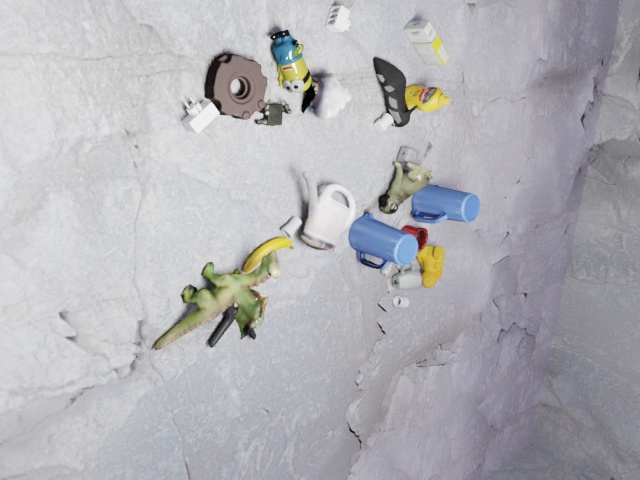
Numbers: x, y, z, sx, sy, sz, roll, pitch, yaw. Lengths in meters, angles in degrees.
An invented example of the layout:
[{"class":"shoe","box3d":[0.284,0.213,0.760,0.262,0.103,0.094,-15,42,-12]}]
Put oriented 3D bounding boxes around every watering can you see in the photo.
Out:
[{"class":"watering can","box3d":[0.005,-0.083,1.645,0.345,0.105,0.224,24,89,-55]}]

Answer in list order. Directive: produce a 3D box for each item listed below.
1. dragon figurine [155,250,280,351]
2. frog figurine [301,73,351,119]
[{"class":"dragon figurine","box3d":[-0.259,0.187,1.428,0.415,0.245,0.120,-53,137,-17]},{"class":"frog figurine","box3d":[0.037,-0.432,1.562,0.159,0.122,0.138,0,86,-30]}]
